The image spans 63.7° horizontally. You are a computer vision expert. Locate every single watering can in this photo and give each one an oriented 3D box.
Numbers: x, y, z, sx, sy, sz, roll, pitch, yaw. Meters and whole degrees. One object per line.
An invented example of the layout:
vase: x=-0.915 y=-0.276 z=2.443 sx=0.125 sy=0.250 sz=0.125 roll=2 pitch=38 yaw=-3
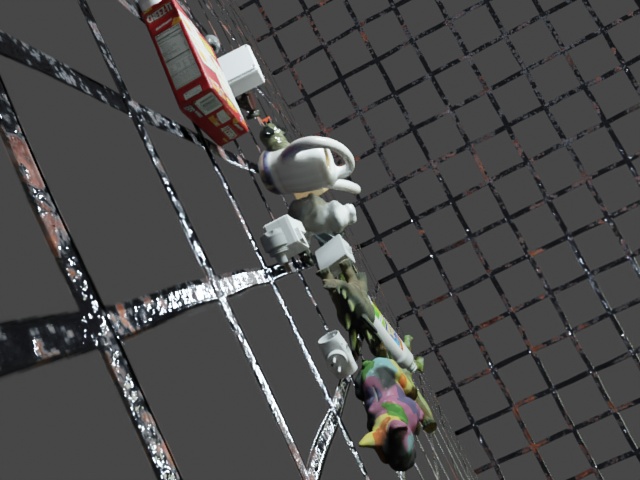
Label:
watering can: x=-0.019 y=-0.161 z=1.269 sx=0.343 sy=0.224 sz=0.105 roll=48 pitch=36 yaw=-68

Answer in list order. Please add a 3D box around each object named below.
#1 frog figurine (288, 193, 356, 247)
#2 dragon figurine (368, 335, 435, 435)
frog figurine: x=0.004 y=-0.065 z=1.288 sx=0.135 sy=0.159 sz=0.125 roll=57 pitch=7 yaw=-40
dragon figurine: x=0.218 y=0.373 z=1.570 sx=0.240 sy=0.121 sz=0.420 roll=35 pitch=22 yaw=-37
